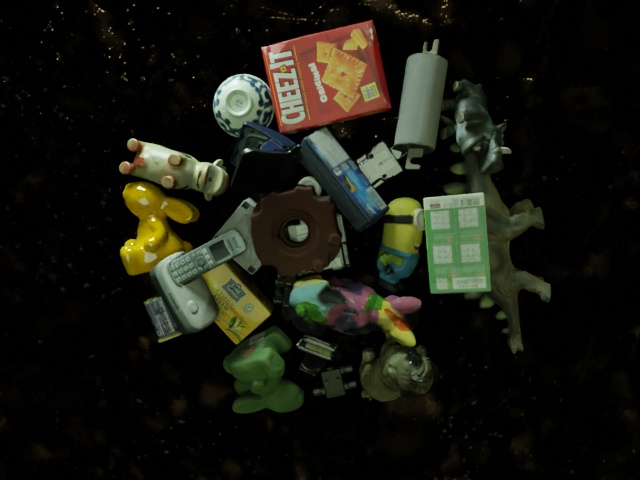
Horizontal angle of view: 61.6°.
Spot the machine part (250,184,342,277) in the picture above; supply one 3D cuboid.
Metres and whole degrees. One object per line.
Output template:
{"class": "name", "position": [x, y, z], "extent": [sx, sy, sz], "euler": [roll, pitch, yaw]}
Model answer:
{"class": "machine part", "position": [-0.045, -0.016, 0.995], "extent": [0.179, 0.056, 0.179], "euler": [1, 100, 4]}

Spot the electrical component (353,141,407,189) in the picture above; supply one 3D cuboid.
{"class": "electrical component", "position": [0.128, -0.153, 1.034], "extent": [0.119, 0.048, 0.074], "euler": [-31, 95, 8]}

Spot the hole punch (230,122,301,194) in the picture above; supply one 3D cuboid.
{"class": "hole punch", "position": [-0.108, -0.152, 1.015], "extent": [0.116, 0.092, 0.142], "euler": [5, 137, -25]}

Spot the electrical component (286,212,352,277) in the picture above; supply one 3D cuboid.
{"class": "electrical component", "position": [-0.002, -0.003, 1.054], "extent": [0.115, 0.058, 0.134], "euler": [-9, 97, 2]}

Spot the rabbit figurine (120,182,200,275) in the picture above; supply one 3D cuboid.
{"class": "rabbit figurine", "position": [-0.318, -0.032, 1.035], "extent": [0.162, 0.122, 0.173], "euler": [-15, 96, 0]}

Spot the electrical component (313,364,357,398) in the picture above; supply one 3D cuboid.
{"class": "electrical component", "position": [0.027, 0.290, 1.108], "extent": [0.094, 0.021, 0.063], "euler": [-14, 96, 5]}

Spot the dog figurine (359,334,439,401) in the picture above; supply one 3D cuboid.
{"class": "dog figurine", "position": [0.138, 0.265, 1.015], "extent": [0.121, 0.190, 0.172], "euler": [24, 99, 0]}

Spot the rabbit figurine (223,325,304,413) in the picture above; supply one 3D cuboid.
{"class": "rabbit figurine", "position": [-0.106, 0.286, 1.071], "extent": [0.159, 0.121, 0.170], "euler": [-29, 110, 10]}

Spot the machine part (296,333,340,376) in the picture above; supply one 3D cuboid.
{"class": "machine part", "position": [-0.008, 0.224, 1.054], "extent": [0.084, 0.138, 0.039], "euler": [14, 54, 2]}

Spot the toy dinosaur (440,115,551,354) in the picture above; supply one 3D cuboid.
{"class": "toy dinosaur", "position": [0.314, -0.020, 1.015], "extent": [0.199, 0.105, 0.471], "euler": [-9, 86, 8]}

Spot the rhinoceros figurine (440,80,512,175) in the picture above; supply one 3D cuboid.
{"class": "rhinoceros figurine", "position": [0.281, -0.203, 0.975], "extent": [0.112, 0.073, 0.190], "euler": [8, 57, -23]}

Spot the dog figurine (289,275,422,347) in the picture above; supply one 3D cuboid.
{"class": "dog figurine", "position": [0.075, 0.132, 0.990], "extent": [0.219, 0.191, 0.108], "euler": [8, 91, 37]}

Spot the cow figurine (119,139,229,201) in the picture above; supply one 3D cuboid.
{"class": "cow figurine", "position": [-0.264, -0.129, 1.031], "extent": [0.195, 0.127, 0.085], "euler": [17, 97, 15]}

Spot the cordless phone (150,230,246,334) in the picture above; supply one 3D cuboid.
{"class": "cordless phone", "position": [-0.207, 0.075, 1.002], "extent": [0.184, 0.089, 0.146], "euler": [-29, 94, -18]}

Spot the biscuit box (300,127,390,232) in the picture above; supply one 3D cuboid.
{"class": "biscuit box", "position": [0.042, -0.113, 1.017], "extent": [0.059, 0.063, 0.202], "euler": [-37, 88, -29]}

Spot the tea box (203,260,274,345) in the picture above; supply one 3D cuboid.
{"class": "tea box", "position": [-0.183, 0.110, 1.072], "extent": [0.098, 0.068, 0.169], "euler": [-43, 92, 7]}

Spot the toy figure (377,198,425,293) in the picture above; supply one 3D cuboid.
{"class": "toy figure", "position": [0.153, 0.008, 1.037], "extent": [0.089, 0.082, 0.180], "euler": [17, 100, 0]}

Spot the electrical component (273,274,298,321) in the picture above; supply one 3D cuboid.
{"class": "electrical component", "position": [-0.068, 0.108, 1.054], "extent": [0.045, 0.102, 0.078], "euler": [6, 64, -4]}

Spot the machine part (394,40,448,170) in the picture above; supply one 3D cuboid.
{"class": "machine part", "position": [0.186, -0.249, 0.991], "extent": [0.079, 0.079, 0.243], "euler": [9, 89, 2]}
